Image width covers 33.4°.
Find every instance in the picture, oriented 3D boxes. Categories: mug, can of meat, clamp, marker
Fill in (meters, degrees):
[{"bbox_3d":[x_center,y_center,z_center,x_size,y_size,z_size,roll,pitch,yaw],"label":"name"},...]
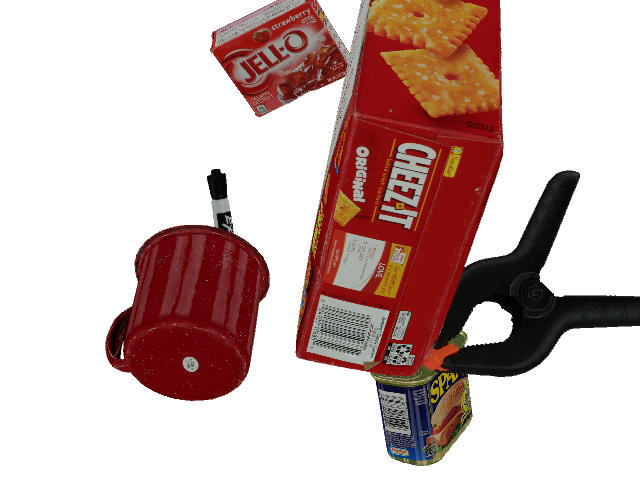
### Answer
[{"bbox_3d":[-0.094,0.054,0.705,0.117,0.081,0.093,-18,-50,21],"label":"mug"},{"bbox_3d":[0.092,0.135,0.932,0.058,0.084,0.101,4,24,32],"label":"can of meat"},{"bbox_3d":[0.148,0.043,0.706,0.171,0.120,0.039,-40,-16,-14],"label":"clamp"},{"bbox_3d":[-0.095,-0.011,1.049,0.020,0.121,0.020,-6,16,2],"label":"marker"}]

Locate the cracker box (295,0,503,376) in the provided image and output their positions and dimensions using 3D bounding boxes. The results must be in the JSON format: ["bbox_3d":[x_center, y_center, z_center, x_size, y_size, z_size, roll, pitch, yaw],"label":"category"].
[{"bbox_3d":[0.044,-0.062,0.554,0.072,0.213,0.164,11,-45,-1],"label":"cracker box"}]

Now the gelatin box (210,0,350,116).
[{"bbox_3d":[-0.030,-0.146,0.832,0.089,0.030,0.073,-23,-51,17],"label":"gelatin box"}]
